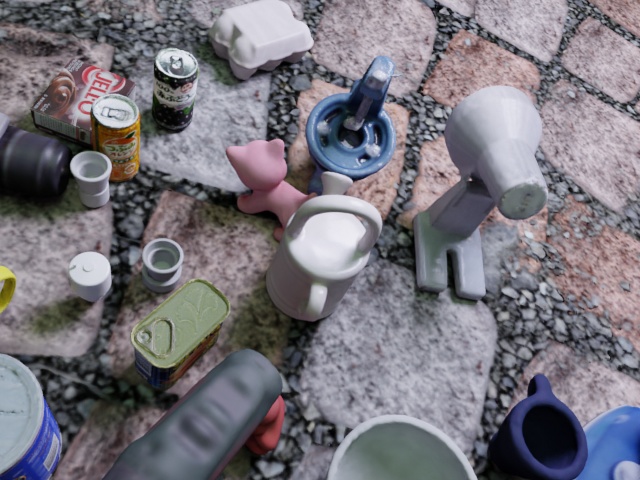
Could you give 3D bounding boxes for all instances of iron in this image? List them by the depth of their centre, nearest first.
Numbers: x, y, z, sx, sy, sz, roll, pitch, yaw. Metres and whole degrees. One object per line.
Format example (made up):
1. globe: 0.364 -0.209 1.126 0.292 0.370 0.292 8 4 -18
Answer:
1. iron: 0.345 0.264 0.631 0.118 0.141 0.259 38 56 7

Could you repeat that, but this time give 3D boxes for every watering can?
1. watering can: 0.004 0.002 0.648 0.101 0.194 0.172 -5 61 -20

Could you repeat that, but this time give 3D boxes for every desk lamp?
1. desk lamp: 0.210 -0.060 0.741 0.118 0.213 0.203 10 57 -12

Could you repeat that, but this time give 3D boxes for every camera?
1. camera: -0.361 -0.086 0.639 0.137 0.100 0.143 14 57 -10

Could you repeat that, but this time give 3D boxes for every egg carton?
1. egg carton: -0.090 -0.312 0.884 0.151 0.069 0.107 -31 73 -30

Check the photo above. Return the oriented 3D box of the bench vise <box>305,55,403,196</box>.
1. bench vise: 0.046 -0.178 0.756 0.122 0.219 0.207 9 57 -12

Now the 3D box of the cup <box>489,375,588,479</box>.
1. cup: 0.235 0.220 0.650 0.092 0.095 0.118 13 57 -10

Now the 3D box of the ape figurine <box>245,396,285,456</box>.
1. ape figurine: -0.066 0.176 0.581 0.076 0.092 0.077 -21 68 -27

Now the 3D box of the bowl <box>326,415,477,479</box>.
1. bowl: 0.075 0.270 0.580 0.168 0.074 0.167 8 58 -13

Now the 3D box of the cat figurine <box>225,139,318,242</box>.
1. cat figurine: -0.058 -0.073 0.720 0.127 0.117 0.067 36 56 5

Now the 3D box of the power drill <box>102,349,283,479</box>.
1. power drill: -0.124 0.201 0.476 0.075 0.208 0.230 37 56 7
